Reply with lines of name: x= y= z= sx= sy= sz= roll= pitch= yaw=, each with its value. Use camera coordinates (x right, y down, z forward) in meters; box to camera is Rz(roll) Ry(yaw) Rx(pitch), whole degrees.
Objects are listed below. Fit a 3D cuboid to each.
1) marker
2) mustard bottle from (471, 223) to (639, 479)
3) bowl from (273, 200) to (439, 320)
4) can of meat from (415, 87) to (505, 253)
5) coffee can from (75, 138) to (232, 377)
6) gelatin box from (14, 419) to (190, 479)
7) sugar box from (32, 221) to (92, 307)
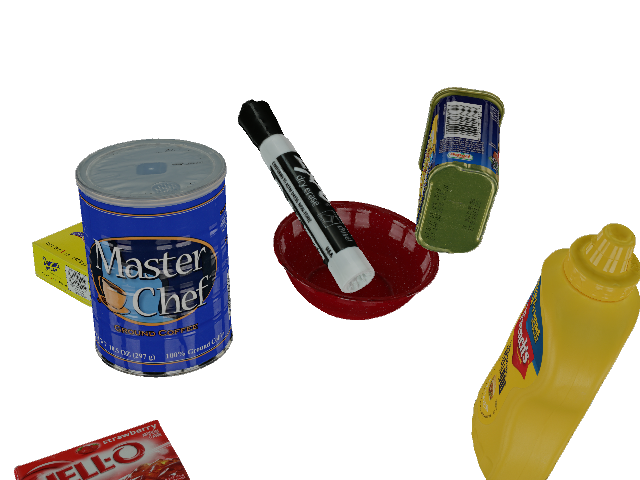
marker: x=-0.010 y=-0.026 z=0.543 sx=0.020 sy=0.121 sz=0.020 roll=-25 pitch=-27 yaw=-14
mustard bottle: x=0.143 y=0.062 z=0.636 sx=0.058 sy=0.192 sz=0.096 roll=16 pitch=45 yaw=1
bowl: x=0.032 y=0.028 z=1.042 sx=0.162 sy=0.055 sz=0.162 roll=5 pitch=36 yaw=-4
can of meat: x=0.106 y=-0.051 z=0.820 sx=0.057 sy=0.084 sz=0.102 roll=9 pitch=-40 yaw=2
coffee can: x=-0.116 y=0.011 z=0.762 sx=0.103 sy=0.140 sz=0.103 roll=0 pitch=28 yaw=0
gelatin box: x=-0.121 y=0.143 z=0.603 sx=0.089 sy=0.030 sz=0.073 roll=-16 pitch=28 yaw=-20
sugar box: x=-0.189 y=0.002 z=1.075 sx=0.093 sy=0.048 sz=0.175 roll=24 pitch=38 yaw=33
